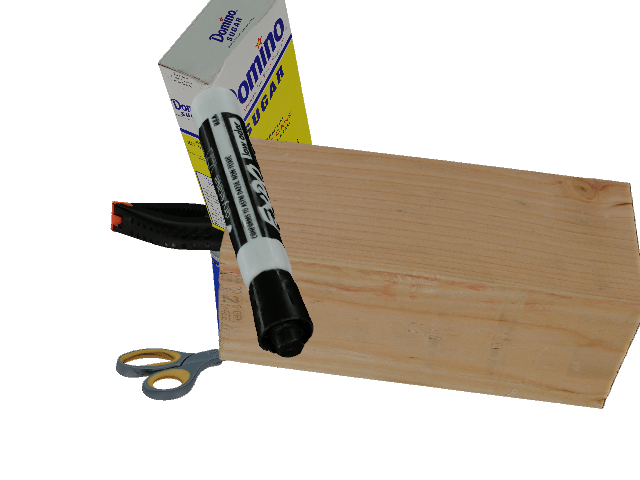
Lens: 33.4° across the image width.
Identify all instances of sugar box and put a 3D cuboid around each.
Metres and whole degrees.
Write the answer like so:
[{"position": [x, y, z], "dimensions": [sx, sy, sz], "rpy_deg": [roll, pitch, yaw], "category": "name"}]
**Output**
[{"position": [-0.052, -0.086, 0.740], "dimensions": [0.048, 0.093, 0.176], "rpy_deg": [24, -28, 20], "category": "sugar box"}]

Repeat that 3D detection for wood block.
[{"position": [0.055, 0.017, 0.570], "dimensions": [0.206, 0.090, 0.090], "rpy_deg": [7, -45, 2], "category": "wood block"}]

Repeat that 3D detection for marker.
[{"position": [-0.025, -0.009, 0.379], "dimensions": [0.020, 0.121, 0.020], "rpy_deg": [-12, -40, -10], "category": "marker"}]

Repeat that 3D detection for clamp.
[{"position": [-0.084, -0.007, 0.940], "dimensions": [0.210, 0.036, 0.164], "rpy_deg": [5, 13, -1], "category": "clamp"}]

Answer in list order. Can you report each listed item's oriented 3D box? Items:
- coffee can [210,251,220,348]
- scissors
[{"position": [-0.082, 0.067, 1.336], "dimensions": [0.103, 0.140, 0.103], "rpy_deg": [-2, 25, 1], "category": "coffee can"}, {"position": [-0.119, 0.138, 1.161], "dimensions": [0.201, 0.016, 0.096], "rpy_deg": [-1, 27, -21], "category": "scissors"}]
